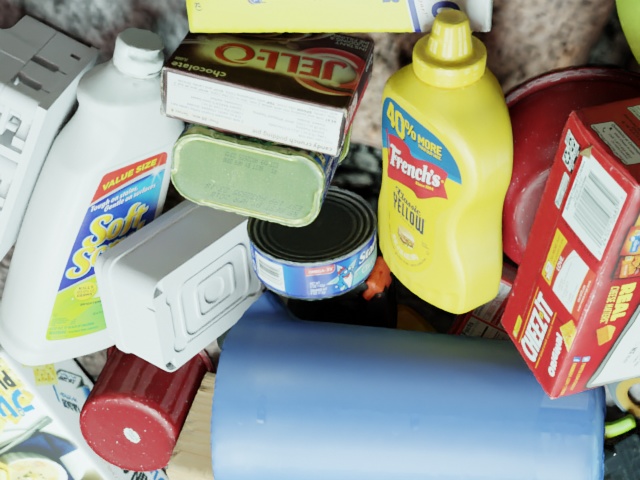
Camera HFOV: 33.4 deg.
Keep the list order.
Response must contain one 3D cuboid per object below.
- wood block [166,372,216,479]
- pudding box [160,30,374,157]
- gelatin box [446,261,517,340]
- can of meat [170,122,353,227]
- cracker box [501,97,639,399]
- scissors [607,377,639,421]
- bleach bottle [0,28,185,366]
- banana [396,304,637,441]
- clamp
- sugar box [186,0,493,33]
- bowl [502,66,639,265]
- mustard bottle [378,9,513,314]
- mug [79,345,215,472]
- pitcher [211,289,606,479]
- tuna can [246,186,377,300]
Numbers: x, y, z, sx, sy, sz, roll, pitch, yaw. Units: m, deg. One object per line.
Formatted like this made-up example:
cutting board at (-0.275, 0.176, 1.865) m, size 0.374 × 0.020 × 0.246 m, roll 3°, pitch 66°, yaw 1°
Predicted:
wood block at (0.002, 0.177, 0.805) m, size 0.206 × 0.090 × 0.090 m, roll 10°, pitch 144°, yaw 16°
pudding box at (-0.030, -0.099, 0.647) m, size 0.113 × 0.090 × 0.039 m, roll 12°, pitch 127°, yaw 6°
gelatin box at (0.139, 0.064, 0.735) m, size 0.089 × 0.030 × 0.073 m, roll 26°, pitch 116°, yaw 0°
can of meat at (-0.037, -0.058, 0.681) m, size 0.102 × 0.084 × 0.057 m, roll 13°, pitch 126°, yaw 6°
cracker box at (0.220, -0.009, 0.587) m, size 0.213 × 0.072 × 0.164 m, roll -13°, pitch 138°, yaw -18°
scissors at (0.187, 0.083, 0.765) m, size 0.202 × 0.016 × 0.096 m, roll 10°, pitch 126°, yaw 8°
bleach bottle at (-0.154, -0.028, 0.725) m, size 0.068 × 0.102 × 0.251 m, roll 49°, pitch 134°, yaw 32°
banana at (0.129, 0.113, 0.789) m, size 0.197 × 0.037 × 0.070 m, roll 25°, pitch 111°, yaw -3°
clamp at (0.011, 0.071, 0.777) m, size 0.120 × 0.039 × 0.172 m, roll 33°, pitch 141°, yaw -19°
sugar box at (0.011, -0.167, 0.606) m, size 0.176 × 0.048 × 0.093 m, roll 2°, pitch 124°, yaw 8°
bowl at (0.169, -0.025, 0.670) m, size 0.162 × 0.055 × 0.162 m, roll 7°, pitch 125°, yaw 9°
mustard bottle at (0.074, -0.051, 0.641) m, size 0.058 × 0.096 × 0.192 m, roll -23°, pitch 137°, yaw -21°
mug at (-0.143, 0.134, 0.843) m, size 0.093 × 0.081 × 0.117 m, roll 31°, pitch 126°, yaw -8°
pitcher at (0.057, 0.129, 0.695) m, size 0.243 × 0.145 × 0.149 m, roll 2°, pitch 132°, yaw 11°
tuna can at (-0.005, 0.001, 0.709) m, size 0.086 × 0.086 × 0.034 m, roll 4°, pitch 129°, yaw 11°
